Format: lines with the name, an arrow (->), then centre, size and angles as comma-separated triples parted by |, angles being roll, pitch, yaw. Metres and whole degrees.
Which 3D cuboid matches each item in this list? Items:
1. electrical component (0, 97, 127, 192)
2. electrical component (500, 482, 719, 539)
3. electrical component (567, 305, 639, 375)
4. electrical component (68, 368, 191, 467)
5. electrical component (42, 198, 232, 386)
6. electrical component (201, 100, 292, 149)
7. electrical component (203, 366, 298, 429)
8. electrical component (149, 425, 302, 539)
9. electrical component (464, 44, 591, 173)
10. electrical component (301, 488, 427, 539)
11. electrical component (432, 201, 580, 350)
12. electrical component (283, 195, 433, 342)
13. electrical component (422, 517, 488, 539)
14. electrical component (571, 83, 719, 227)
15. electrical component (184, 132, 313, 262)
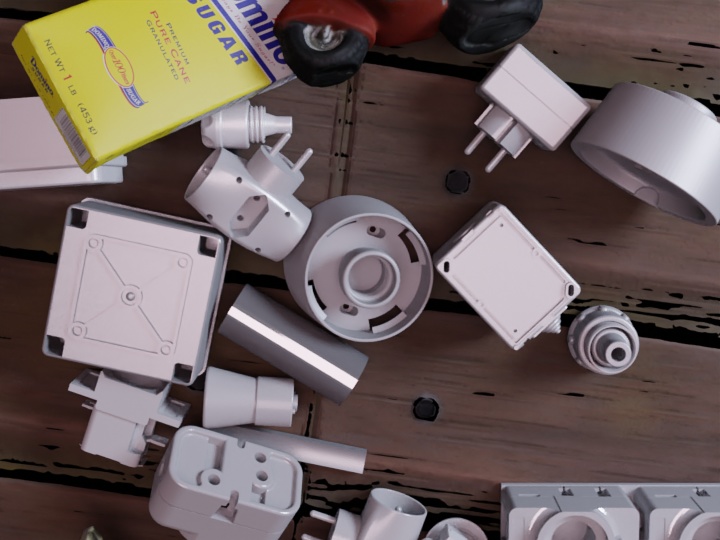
electrical component -> -0.221, -0.083, 0.723 | 0.113, 0.078, 0.057 | -4, 95, 1
electrical component -> 0.196, 0.212, 0.766 | 0.186, 0.060, 0.105 | 0, 98, 1
electrical component -> 0.172, 0.052, 0.744 | 0.048, 0.062, 0.048 | 0, 98, 1
electrical component -> -0.167, 0.102, 0.765 | 0.081, 0.042, 0.063 | 20, 99, -1
electrical component -> -0.153, 0.014, 0.746 | 0.109, 0.056, 0.108 | 12, 98, -1
electrical component -> -0.078, -0.100, 0.741 | 0.061, 0.035, 0.035 | 1, 98, -2
electrical component -> -0.077, 0.092, 0.764 | 0.065, 0.044, 0.044 | 4, 98, -5
electrical component -> -0.096, 0.156, 0.753 | 0.095, 0.053, 0.059 | 19, 128, -15
electrical component -> 0.104, -0.102, 0.732 | 0.066, 0.047, 0.076 | 40, 96, -4
electrical component -> -0.002, 0.196, 0.775 | 0.079, 0.043, 0.077 | 19, 97, -2
electrical component -> 0.103, 0.007, 0.739 | 0.062, 0.061, 0.096 | -43, 95, 5
electrical component -> 0.000, 0.000, 0.751 | 0.099, 0.064, 0.099 | -3, 102, -12
electrical component -> 0.070, 0.206, 0.769 | 0.066, 0.055, 0.048 | 33, 97, -4
electrical component -> 0.201, -0.082, 0.706 | 0.108, 0.108, 0.060 | 31, 91, -3
electrical component -> -0.065, -0.057, 0.730 | 0.077, 0.043, 0.079 | 35, 107, -20
